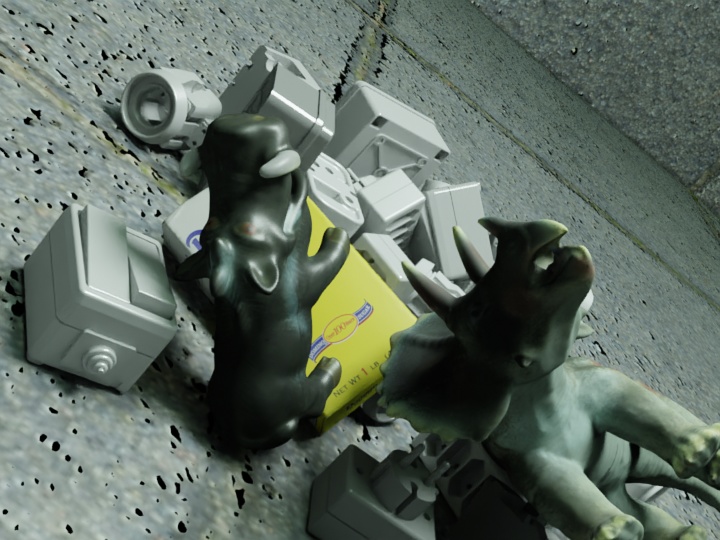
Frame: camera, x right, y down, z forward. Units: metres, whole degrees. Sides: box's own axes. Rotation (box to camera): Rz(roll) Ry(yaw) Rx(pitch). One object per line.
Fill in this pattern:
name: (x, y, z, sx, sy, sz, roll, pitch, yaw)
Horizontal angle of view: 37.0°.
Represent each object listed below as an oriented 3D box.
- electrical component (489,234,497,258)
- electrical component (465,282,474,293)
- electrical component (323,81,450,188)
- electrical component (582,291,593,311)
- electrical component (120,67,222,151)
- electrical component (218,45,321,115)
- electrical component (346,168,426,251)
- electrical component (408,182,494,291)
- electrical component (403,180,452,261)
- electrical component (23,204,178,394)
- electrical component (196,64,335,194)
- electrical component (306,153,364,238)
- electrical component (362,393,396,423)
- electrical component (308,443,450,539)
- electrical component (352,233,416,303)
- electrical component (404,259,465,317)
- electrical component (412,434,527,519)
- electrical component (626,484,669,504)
electrical component: (0.147, -0.001, 1.116, 0.062, 0.061, 0.096, 41, 21, -2)
electrical component: (0.112, 0.021, 1.023, 0.048, 0.055, 0.066, 45, 21, 7)
electrical component: (0.010, -0.108, 1.019, 0.109, 0.108, 0.056, 21, 32, -43)
electrical component: (0.169, 0.035, 1.040, 0.059, 0.095, 0.053, 36, 22, -16)
electrical component: (-0.151, -0.127, 0.846, 0.078, 0.058, 0.057, 48, 19, 13)
electrical component: (-0.083, -0.144, 0.949, 0.056, 0.089, 0.050, 12, 37, -53)
electrical component: (0.009, -0.057, 0.942, 0.047, 0.083, 0.075, -30, 69, -25)
electrical component: (0.077, -0.026, 0.967, 0.061, 0.062, 0.096, -12, 92, -21)
electrical component: (0.062, -0.041, 1.040, 0.043, 0.077, 0.079, 26, -12, -18)
electrical component: (-0.140, 0.017, 0.586, 0.062, 0.061, 0.096, 27, 26, -35)
electrical component: (-0.073, -0.094, 0.842, 0.057, 0.113, 0.078, 32, 23, -17)
electrical component: (-0.041, -0.052, 0.890, 0.054, 0.059, 0.095, 30, 25, -29)
electrical component: (0.016, 0.070, 0.762, 0.078, 0.058, 0.057, 11, 34, -53)
electrical component: (0.019, 0.130, 0.624, 0.066, 0.076, 0.047, 37, 22, -15)
electrical component: (0.009, 0.018, 0.810, 0.047, 0.083, 0.076, 51, 23, 21)
electrical component: (0.055, 0.028, 0.908, 0.057, 0.058, 0.078, 46, 21, 1)
electrical component: (0.092, 0.143, 0.768, 0.076, 0.047, 0.083, 16, 34, -49)
electrical component: (0.241, 0.177, 0.951, 0.059, 0.053, 0.095, 52, 23, 23)
